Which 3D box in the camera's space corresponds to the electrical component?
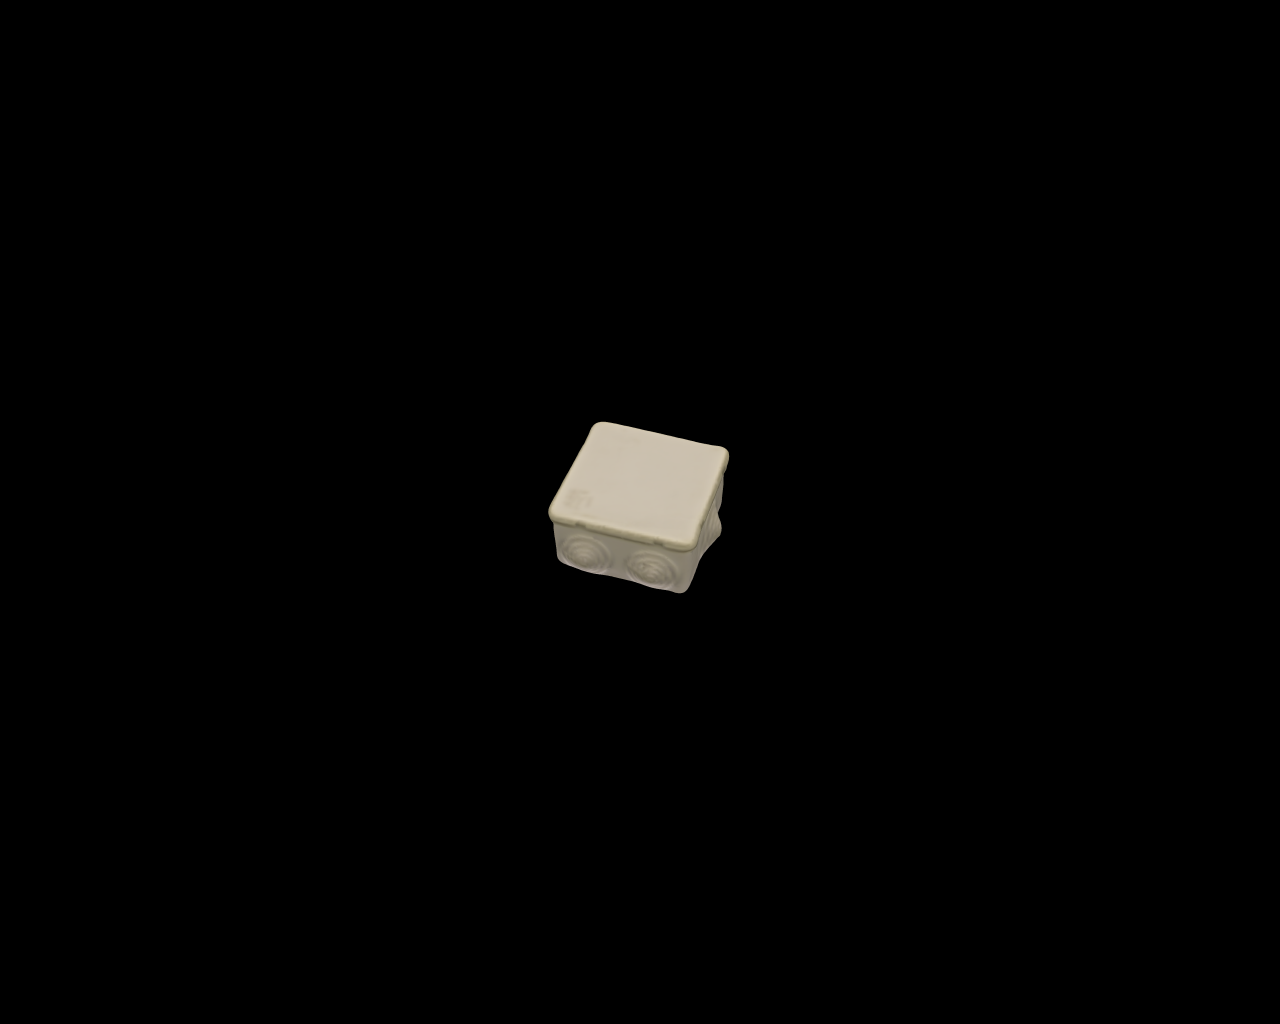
[{"bbox_3d":[0.001,-0.003,0.650,0.100,0.048,0.100,13,47,12],"label":"electrical component"}]
